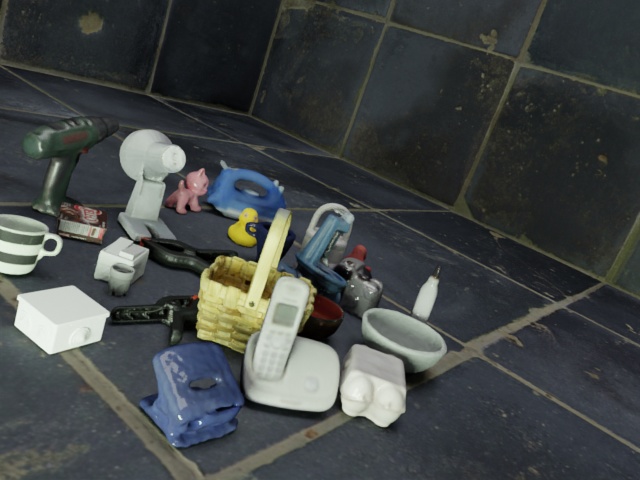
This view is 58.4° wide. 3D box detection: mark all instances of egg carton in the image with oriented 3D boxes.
[{"bbox_3d":[0.083,0.227,0.913,0.107,0.069,0.150,20,16,-1],"label":"egg carton"}]

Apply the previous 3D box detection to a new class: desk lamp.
[{"bbox_3d":[-0.367,-0.125,1.264,0.118,0.213,0.202,6,21,-39],"label":"desk lamp"}]

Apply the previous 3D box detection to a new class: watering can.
[{"bbox_3d":[0.010,0.004,1.327,0.101,0.194,0.172,15,17,-18],"label":"watering can"}]

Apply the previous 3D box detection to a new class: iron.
[{"bbox_3d":[-0.189,-0.130,1.622,0.259,0.141,0.118,13,18,-24],"label":"iron"}]

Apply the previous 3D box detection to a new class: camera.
[{"bbox_3d":[0.084,0.095,1.287,0.142,0.101,0.137,26,17,21],"label":"camera"}]

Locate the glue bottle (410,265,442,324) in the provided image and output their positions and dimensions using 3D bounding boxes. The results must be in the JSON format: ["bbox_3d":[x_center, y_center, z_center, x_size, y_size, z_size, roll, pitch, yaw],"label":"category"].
[{"bbox_3d":[0.219,0.130,1.204,0.037,0.173,0.078,21,16,4],"label":"glue bottle"}]

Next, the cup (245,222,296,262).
[{"bbox_3d":[-0.124,0.013,1.316,0.118,0.095,0.091,18,16,-7],"label":"cup"}]

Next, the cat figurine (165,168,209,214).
[{"bbox_3d":[-0.339,-0.137,1.508,0.067,0.118,0.128,24,17,15],"label":"cat figurine"}]

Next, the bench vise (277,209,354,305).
[{"bbox_3d":[-0.012,0.046,1.116,0.121,0.220,0.208,29,18,28],"label":"bench vise"}]

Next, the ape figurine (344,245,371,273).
[{"bbox_3d":[0.092,0.056,1.438,0.077,0.092,0.076,32,20,35],"label":"ape figurine"}]

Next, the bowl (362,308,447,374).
[{"bbox_3d":[0.147,0.199,1.070,0.167,0.075,0.167,19,16,-5],"label":"bowl"}]

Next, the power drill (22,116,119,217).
[{"bbox_3d":[-0.525,-0.162,1.203,0.075,0.208,0.230,24,17,13],"label":"power drill"}]

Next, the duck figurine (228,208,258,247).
[{"bbox_3d":[-0.183,-0.040,1.435,0.078,0.086,0.104,15,17,-17],"label":"duck figurine"}]

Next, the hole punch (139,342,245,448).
[{"bbox_3d":[-0.152,0.189,0.717,0.100,0.091,0.109,32,20,36],"label":"hole punch"}]

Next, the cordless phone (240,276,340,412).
[{"bbox_3d":[-0.028,0.149,0.825,0.148,0.185,0.094,14,17,-20],"label":"cordless phone"}]
